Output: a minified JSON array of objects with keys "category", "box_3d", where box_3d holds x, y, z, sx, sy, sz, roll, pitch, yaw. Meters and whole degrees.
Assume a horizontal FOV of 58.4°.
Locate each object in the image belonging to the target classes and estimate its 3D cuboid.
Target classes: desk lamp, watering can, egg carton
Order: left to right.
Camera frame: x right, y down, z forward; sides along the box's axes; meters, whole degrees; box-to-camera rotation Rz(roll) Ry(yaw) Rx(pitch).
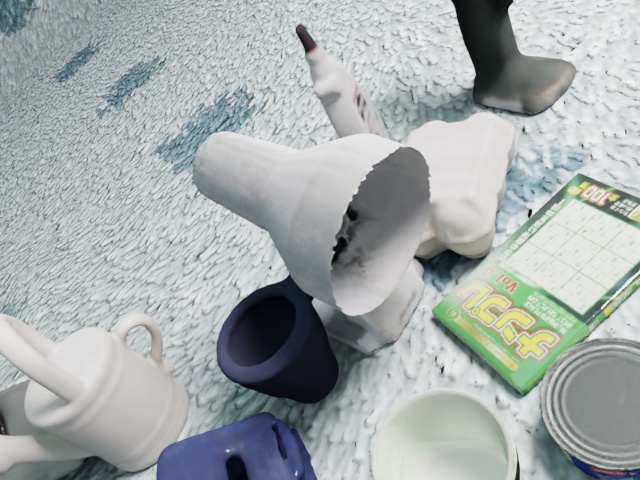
[{"category":"watering can","box_3d":[-0.224,0.137,0.523,0.100,0.195,0.173,0,54,38]},{"category":"desk lamp","box_3d":[0.004,0.002,0.458,0.202,0.214,0.118,16,64,45]},{"category":"egg carton","box_3d":[0.121,-0.052,0.531,0.107,0.070,0.150,-3,51,36]}]

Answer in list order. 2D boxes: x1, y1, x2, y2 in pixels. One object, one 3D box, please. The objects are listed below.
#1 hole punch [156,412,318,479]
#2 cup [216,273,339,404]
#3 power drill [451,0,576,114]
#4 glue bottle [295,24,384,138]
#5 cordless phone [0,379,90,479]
[{"category":"hole punch","box_3d":[-0.058,0.186,0.429,0.101,0.091,0.108,-37,39,3]},{"category":"cup","box_3d":[-0.020,0.087,0.490,0.091,0.095,0.118,7,58,42]},{"category":"power drill","box_3d":[0.170,-0.225,0.547,0.076,0.209,0.228,-48,40,-11]},{"category":"glue bottle","box_3d":[0.020,-0.164,0.634,0.037,0.174,0.078,-17,44,25]},{"category":"cordless phone","box_3d":[-0.330,0.176,0.576,0.147,0.186,0.094,-27,41,15]}]
